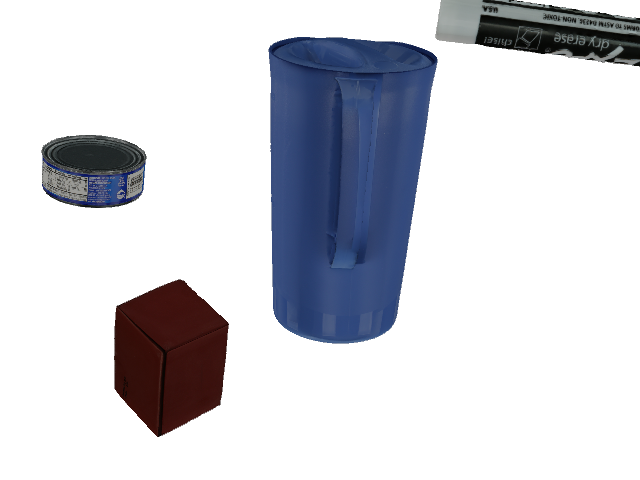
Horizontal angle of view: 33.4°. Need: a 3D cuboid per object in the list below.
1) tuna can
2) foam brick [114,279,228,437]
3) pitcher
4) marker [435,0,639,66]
[{"bbox_3d":[-0.190,-0.058,0.894,0.086,0.034,0.086,7,24,-3],"label":"tuna can"},{"bbox_3d":[-0.097,0.075,0.683,0.051,0.078,0.053,-24,49,-35],"label":"foam brick"},{"bbox_3d":[0.019,-0.038,0.872,0.145,0.243,0.148,21,28,38],"label":"pitcher"},{"bbox_3d":[0.104,-0.076,0.399,0.121,0.020,0.020,9,1,5],"label":"marker"}]
